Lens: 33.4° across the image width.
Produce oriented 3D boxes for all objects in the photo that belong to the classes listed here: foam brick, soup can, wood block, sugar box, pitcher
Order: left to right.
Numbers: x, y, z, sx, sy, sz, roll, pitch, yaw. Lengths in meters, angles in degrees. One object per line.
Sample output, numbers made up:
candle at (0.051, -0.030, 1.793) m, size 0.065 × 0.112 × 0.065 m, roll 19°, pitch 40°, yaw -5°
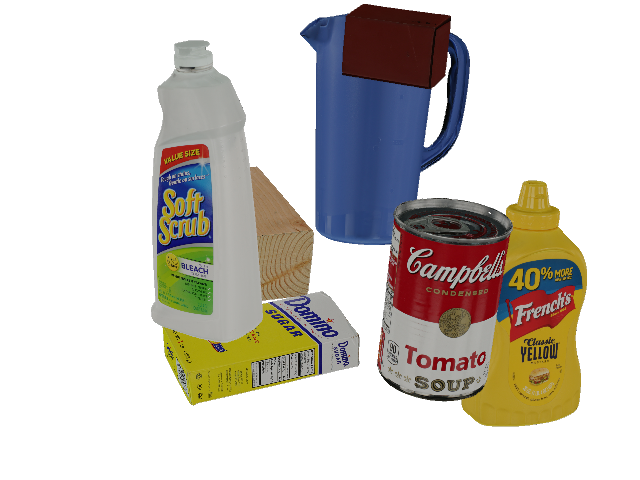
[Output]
wood block at (-0.089, -0.012, 1.349) m, size 0.090 × 0.090 × 0.206 m, roll -6°, pitch 28°, yaw -22°
sugar box at (-0.059, 0.103, 1.057) m, size 0.176 × 0.048 × 0.093 m, roll -14°, pitch 32°, yaw -18°
pitcher at (0.065, -0.122, 1.157) m, size 0.149 × 0.243 × 0.144 m, roll 9°, pitch 12°, yaw 28°
foam brick at (0.062, -0.160, 0.875) m, size 0.078 × 0.051 × 0.053 m, roll 12°, pitch 26°, yaw 18°
soup can at (0.071, 0.034, 0.625) m, size 0.068 × 0.102 × 0.068 m, roll 4°, pitch 21°, yaw -2°

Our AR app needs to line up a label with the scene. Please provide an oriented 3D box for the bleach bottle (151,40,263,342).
bleach bottle at (-0.104, -0.043, 0.903) m, size 0.103 × 0.251 × 0.067 m, roll 13°, pitch 28°, yaw 33°

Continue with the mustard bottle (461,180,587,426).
mustard bottle at (0.163, 0.048, 0.842) m, size 0.096 × 0.192 × 0.058 m, roll -4°, pitch 15°, yaw -17°
